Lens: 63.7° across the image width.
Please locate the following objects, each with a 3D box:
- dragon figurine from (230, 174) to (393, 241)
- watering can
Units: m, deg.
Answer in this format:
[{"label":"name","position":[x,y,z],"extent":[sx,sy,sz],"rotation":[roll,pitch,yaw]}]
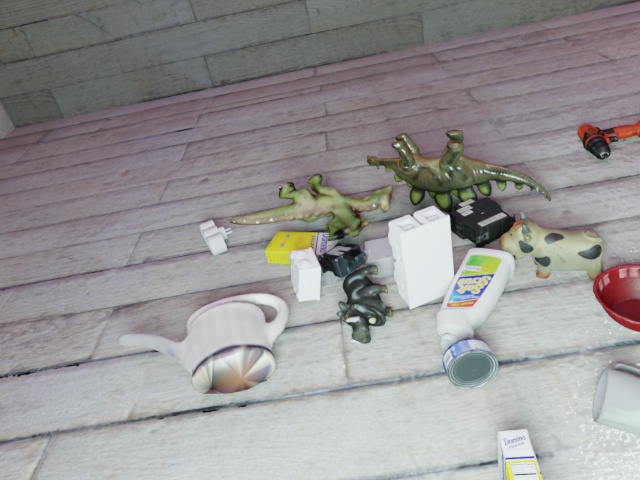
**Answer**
[{"label":"dragon figurine","position":[0.004,-0.065,1.294],"extent":[0.413,0.120,0.246],"rotation":[-22,30,-24]},{"label":"watering can","position":[-0.220,0.205,0.998],"extent":[0.348,0.102,0.229],"rotation":[-17,33,-8]}]
